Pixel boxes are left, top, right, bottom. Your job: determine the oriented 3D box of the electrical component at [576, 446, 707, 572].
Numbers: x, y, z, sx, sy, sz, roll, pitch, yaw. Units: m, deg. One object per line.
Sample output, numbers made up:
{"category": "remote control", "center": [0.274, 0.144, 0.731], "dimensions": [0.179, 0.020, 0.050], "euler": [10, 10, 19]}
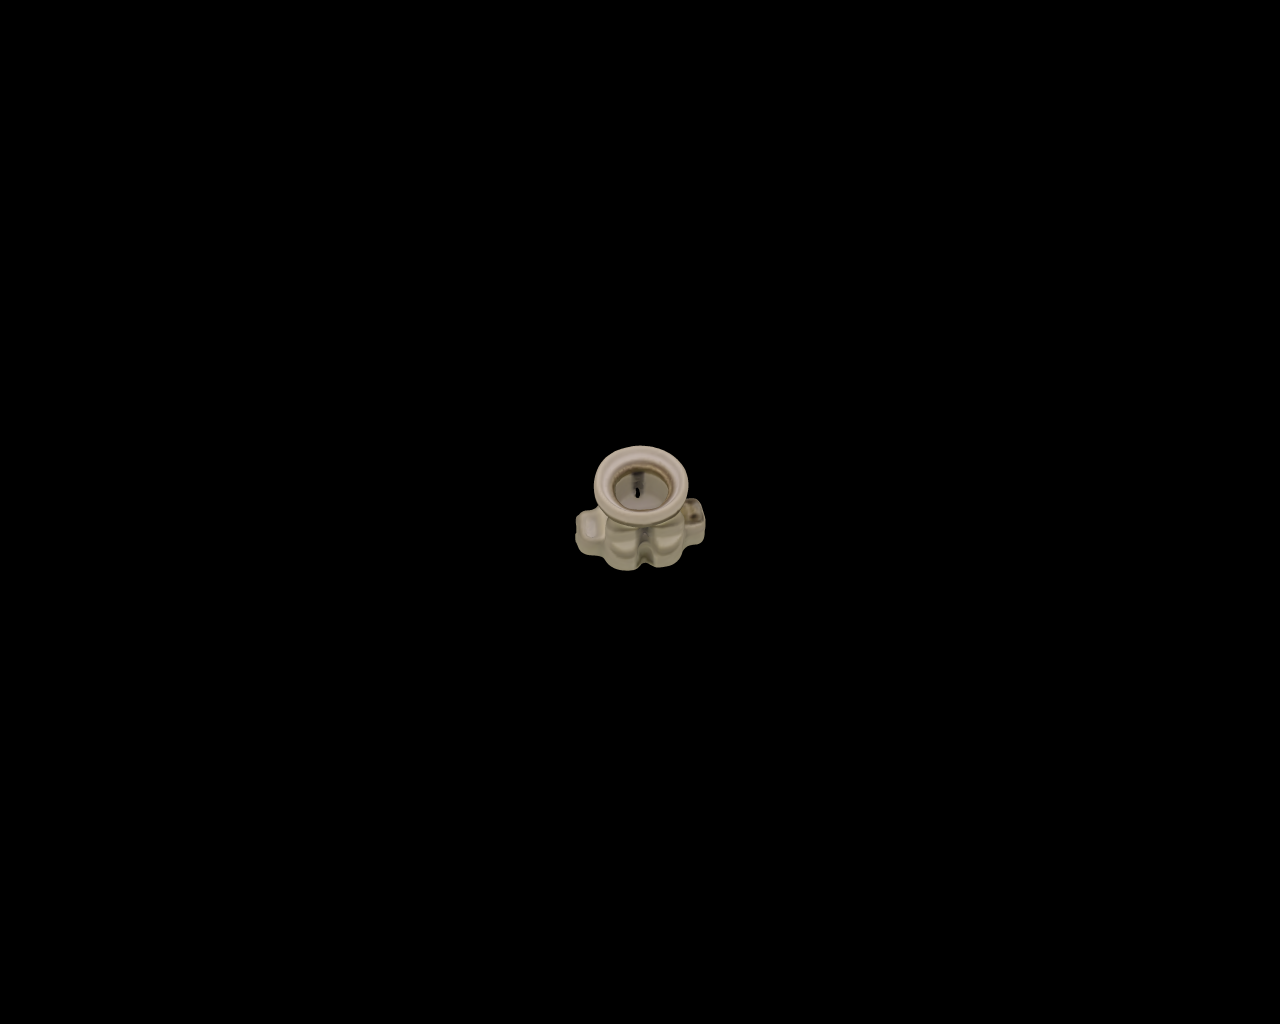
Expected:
{"category": "electrical component", "center": [0.001, -0.003, 0.650], "dimensions": [0.078, 0.058, 0.056], "euler": [-5, -37, -4]}
